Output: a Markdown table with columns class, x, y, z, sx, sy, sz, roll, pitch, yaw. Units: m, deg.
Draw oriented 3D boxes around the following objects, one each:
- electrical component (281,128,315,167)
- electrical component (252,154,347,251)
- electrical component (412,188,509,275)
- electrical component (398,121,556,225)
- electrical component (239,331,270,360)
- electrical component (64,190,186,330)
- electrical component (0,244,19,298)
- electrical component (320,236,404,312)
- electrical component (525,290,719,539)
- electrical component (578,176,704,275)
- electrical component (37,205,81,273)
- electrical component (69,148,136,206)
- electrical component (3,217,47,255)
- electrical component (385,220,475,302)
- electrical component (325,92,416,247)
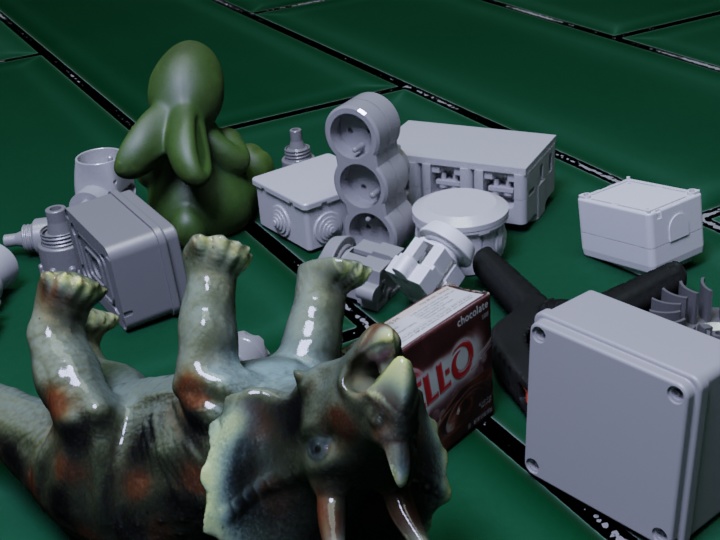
| class | x | y | z | sx | sy | sz | roll | pitch | yaw |
| --- | --- | --- | --- | --- | --- | --- | --- | --- | --- |
| electrical component | -0.061 | -0.110 | 1.062 | 0.035 | 0.061 | 0.035 | -3 | 27 | 2 |
| electrical component | -0.037 | -0.062 | 0.979 | 0.100 | 0.048 | 0.100 | -22 | 32 | -31 |
| electrical component | 0.085 | -0.034 | 0.904 | 0.080 | 0.051 | 0.080 | -3 | 27 | 2 |
| electrical component | 0.097 | -0.089 | 0.998 | 0.150 | 0.061 | 0.089 | 10 | 30 | 25 |
| electrical component | -0.088 | 0.070 | 0.744 | 0.035 | 0.035 | 0.061 | 6 | 31 | 20 |
| electrical component | -0.188 | -0.011 | 0.870 | 0.057 | 0.078 | 0.113 | -22 | 32 | -25 |
| electrical component | -0.314 | 0.008 | 0.887 | 0.045 | 0.045 | 0.055 | 0 | 28 | 8 |
| electrical component | 0.000 | 0.000 | 0.858 | 0.055 | 0.048 | 0.066 | 17 | 33 | 22 |
| electrical component | 0.152 | 0.081 | 0.607 | 0.056 | 0.108 | 0.109 | -22 | 32 | -36 |
| electrical component | 0.226 | -0.036 | 0.885 | 0.062 | 0.061 | 0.096 | -21 | 23 | -28 |
| electrical component | -0.256 | -0.025 | 0.923 | 0.048 | 0.062 | 0.048 | -3 | 27 | 2 |
| electrical component | -0.238 | -0.061 | 0.976 | 0.043 | 0.077 | 0.079 | 3 | 28 | 13 |
| electrical component | -0.290 | -0.030 | 0.969 | 0.061 | 0.035 | 0.035 | -7 | 27 | 0 |
| electrical component | 0.057 | -0.004 | 0.833 | 0.048 | 0.066 | 0.055 | 23 | 71 | 42 |
| electrical component | 0.018 | -0.085 | 0.918 | 0.052 | 0.138 | 0.074 | 4 | 27 | 31 |
